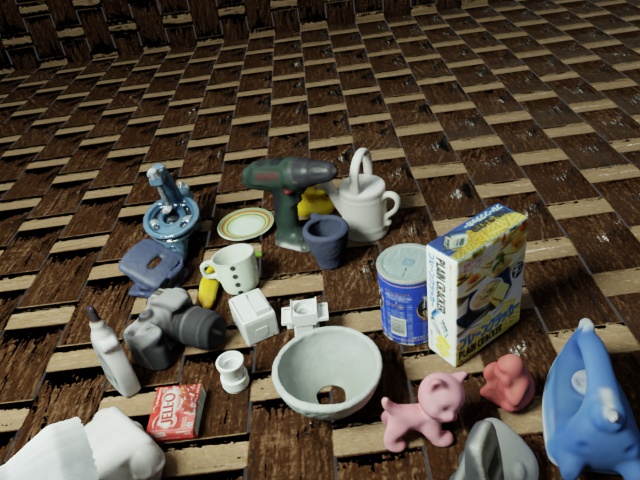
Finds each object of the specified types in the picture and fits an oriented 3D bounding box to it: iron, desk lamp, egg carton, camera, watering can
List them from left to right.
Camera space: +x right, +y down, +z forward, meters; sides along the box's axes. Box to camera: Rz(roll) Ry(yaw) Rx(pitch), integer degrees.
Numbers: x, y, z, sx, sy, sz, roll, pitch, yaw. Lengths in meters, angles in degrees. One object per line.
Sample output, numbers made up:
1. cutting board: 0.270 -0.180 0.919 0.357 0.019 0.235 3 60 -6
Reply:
1. desk lamp: -0.335 0.329 0.655 0.204 0.214 0.117 -27 39 -25
2. egg carton: -0.291 0.305 0.807 0.149 0.069 0.107 22 45 36
3. camera: -0.244 0.149 0.994 0.136 0.101 0.143 11 39 26
4. watering can: 0.081 -0.099 1.199 0.172 0.194 0.101 -3 35 8
5. iron: 0.363 0.190 0.770 0.118 0.142 0.258 1 36 13

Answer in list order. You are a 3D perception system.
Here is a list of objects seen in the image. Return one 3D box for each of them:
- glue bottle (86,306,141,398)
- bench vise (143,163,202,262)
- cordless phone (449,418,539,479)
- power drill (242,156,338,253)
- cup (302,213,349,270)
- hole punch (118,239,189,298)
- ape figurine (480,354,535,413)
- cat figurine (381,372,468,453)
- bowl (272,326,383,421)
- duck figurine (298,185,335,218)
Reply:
1. glue bottle: -0.338 0.173 0.917 0.037 0.173 0.077 -33 41 -30
2. bench vise: -0.331 -0.082 1.240 0.121 0.220 0.207 -17 35 -11
3. cordless phone: 0.205 0.257 0.668 0.093 0.185 0.148 11 39 26
4. power drill: -0.053 -0.082 1.190 0.228 0.209 0.076 13 40 28
5. cup: 0.011 0.004 1.153 0.092 0.095 0.117 -19 36 -14
6. hole punch: -0.332 0.057 1.154 0.100 0.091 0.109 7 37 21
7. ape figurine: 0.271 0.199 0.820 0.076 0.092 0.078 -4 35 7
8. cat figurine: 0.145 0.225 0.786 0.128 0.118 0.067 -8 35 0
9. bowl: 0.014 0.213 0.870 0.167 0.075 0.167 -6 35 4
10. duck figurine: -0.021 -0.104 1.324 0.104 0.086 0.077 6 37 21
